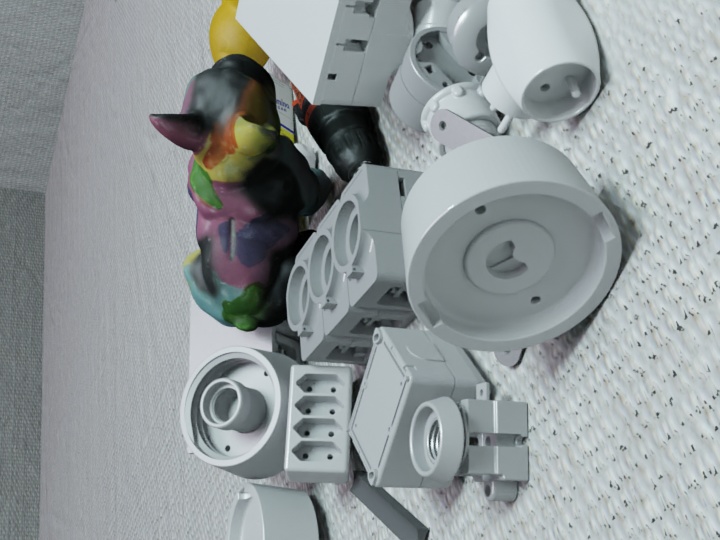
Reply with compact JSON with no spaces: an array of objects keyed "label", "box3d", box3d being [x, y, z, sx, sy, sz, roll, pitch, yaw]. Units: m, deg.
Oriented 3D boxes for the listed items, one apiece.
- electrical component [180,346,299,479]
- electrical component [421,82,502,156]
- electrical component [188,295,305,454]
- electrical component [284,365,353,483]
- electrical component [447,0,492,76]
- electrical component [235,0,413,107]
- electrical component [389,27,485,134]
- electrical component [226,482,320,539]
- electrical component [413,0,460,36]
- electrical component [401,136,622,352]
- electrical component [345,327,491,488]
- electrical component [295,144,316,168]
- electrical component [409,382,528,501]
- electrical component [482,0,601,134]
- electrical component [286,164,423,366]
[{"label":"electrical component","box3d":[-0.097,0.114,0.881,0.108,0.060,0.108,-9,69,26]},{"label":"electrical component","box3d":[0.068,-0.081,0.660,0.048,0.048,0.062,-61,37,44]},{"label":"electrical component","box3d":[-0.099,0.090,0.965,0.089,0.062,0.150,-12,68,26]},{"label":"electrical component","box3d":[-0.030,0.126,0.840,0.075,0.047,0.083,88,-176,-65]},{"label":"electrical component","box3d":[0.074,-0.150,0.663,0.062,0.048,0.048,-110,33,-60]},{"label":"electrical component","box3d":[-0.026,-0.188,0.762,0.150,0.062,0.089,52,135,46]},{"label":"electrical component","box3d":[0.050,-0.122,0.702,0.047,0.055,0.055,124,145,-56]},{"label":"electrical component","box3d":[-0.067,0.231,0.888,0.108,0.060,0.108,-174,90,-68]},{"label":"electrical component","box3d":[0.055,-0.177,0.730,0.035,0.035,0.061,173,104,-68]},{"label":"electrical component","box3d":[0.072,-0.018,0.552,0.060,0.108,0.108,-102,27,-51]},{"label":"electrical component","box3d":[0.035,0.092,0.670,0.061,0.061,0.096,-122,43,-57]},{"label":"electrical component","box3d":[-0.057,-0.082,0.983,0.035,0.035,0.061,148,123,-63]},{"label":"electrical component","box3d":[0.062,0.097,0.610,0.048,0.055,0.066,152,121,-64]},{"label":"electrical component","box3d":[0.094,-0.112,0.603,0.079,0.043,0.077,119,149,-45]},{"label":"electrical component","box3d":[0.000,0.000,0.781,0.150,0.062,0.089,130,140,-55]}]
